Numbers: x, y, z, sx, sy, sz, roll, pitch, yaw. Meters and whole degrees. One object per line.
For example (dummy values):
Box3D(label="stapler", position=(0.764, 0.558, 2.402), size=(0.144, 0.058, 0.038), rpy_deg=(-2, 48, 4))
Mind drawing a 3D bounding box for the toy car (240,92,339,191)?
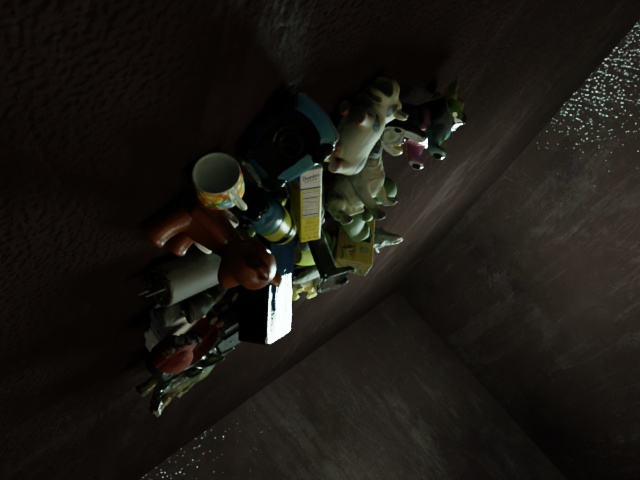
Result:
Box3D(label="toy car", position=(-0.042, -0.152, 0.840), size=(0.161, 0.109, 0.103), rpy_deg=(-39, -176, 25))

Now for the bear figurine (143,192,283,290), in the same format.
Box3D(label="bear figurine", position=(-0.160, 0.021, 0.846), size=(0.132, 0.196, 0.120), rpy_deg=(-40, 167, 0))

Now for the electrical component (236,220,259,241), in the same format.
Box3D(label="electrical component", position=(-0.155, 0.007, 1.015), size=(0.045, 0.102, 0.078), rpy_deg=(-44, 155, 22))

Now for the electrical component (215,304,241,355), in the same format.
Box3D(label="electrical component", position=(-0.202, 0.199, 1.237), size=(0.115, 0.058, 0.134), rpy_deg=(-35, 163, -18))

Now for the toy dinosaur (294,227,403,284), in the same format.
Box3D(label="toy dinosaur", position=(0.048, 0.038, 1.559), size=(0.405, 0.131, 0.192), rpy_deg=(-29, 161, -20))

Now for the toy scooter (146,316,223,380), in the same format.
Box3D(label="toy scooter", position=(-0.268, 0.214, 1.110), size=(0.135, 0.075, 0.184), rpy_deg=(-44, 167, 12))

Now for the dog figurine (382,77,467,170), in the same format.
Box3D(label="dog figurine", position=(0.226, -0.271, 1.158), size=(0.108, 0.191, 0.219), rpy_deg=(-34, -151, 59))

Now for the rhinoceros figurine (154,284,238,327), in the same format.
Box3D(label="rhinoceros figurine", position=(-0.242, 0.108, 1.067), size=(0.190, 0.112, 0.073), rpy_deg=(-41, 153, -47))

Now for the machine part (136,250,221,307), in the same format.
Box3D(label="machine part", position=(-0.232, 0.059, 1.002), size=(0.243, 0.079, 0.079), rpy_deg=(-26, 158, -47))

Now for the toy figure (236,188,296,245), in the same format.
Box3D(label="toy figure", position=(-0.100, -0.039, 1.020), size=(0.082, 0.089, 0.180), rpy_deg=(-19, 170, 6))

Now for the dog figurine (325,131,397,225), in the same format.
Box3D(label="dog figurine", position=(0.065, -0.143, 1.128), size=(0.172, 0.190, 0.121), rpy_deg=(-9, -157, 21))

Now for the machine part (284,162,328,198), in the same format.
Box3D(label="machine part", position=(-0.016, -0.139, 1.046), size=(0.139, 0.039, 0.084), rpy_deg=(-37, 155, -11))

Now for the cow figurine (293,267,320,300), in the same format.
Box3D(label="cow figurine", position=(-0.076, 0.118, 1.538), size=(0.167, 0.098, 0.068), rpy_deg=(0, 145, -40))

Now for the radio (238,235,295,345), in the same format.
Box3D(label="radio", position=(-0.114, 0.101, 1.169), size=(0.131, 0.073, 0.229), rpy_deg=(-8, 103, -68))

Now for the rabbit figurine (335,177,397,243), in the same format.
Box3D(label="rabbit figurine", position=(0.103, -0.105, 1.300), size=(0.170, 0.121, 0.159), rpy_deg=(-35, 147, 0))

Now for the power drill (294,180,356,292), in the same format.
Box3D(label="power drill", position=(-0.002, -0.003, 1.147), size=(0.086, 0.207, 0.232), rpy_deg=(-21, 159, -22))

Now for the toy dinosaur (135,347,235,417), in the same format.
Box3D(label="toy dinosaur", position=(-0.315, 0.307, 1.355), size=(0.198, 0.105, 0.471), rpy_deg=(-35, -175, 9))

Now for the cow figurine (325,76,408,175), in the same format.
Box3D(label="cow figurine", position=(0.085, -0.208, 0.989), size=(0.127, 0.086, 0.194), rpy_deg=(8, 116, -55))

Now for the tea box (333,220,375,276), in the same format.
Box3D(label="tea box", position=(0.087, -0.001, 1.398), size=(0.098, 0.170, 0.068), rpy_deg=(9, 148, -8))
